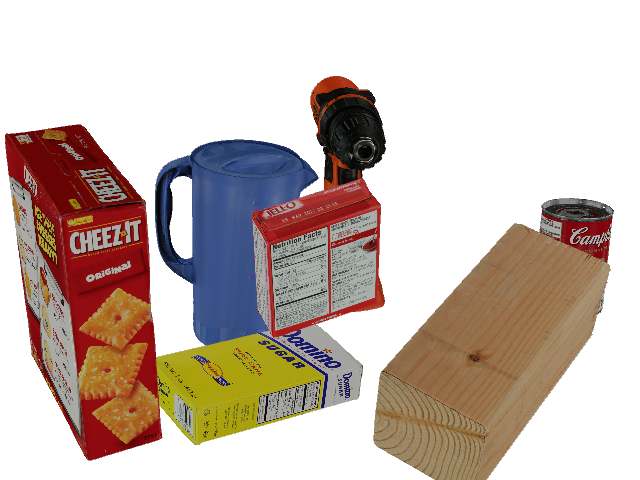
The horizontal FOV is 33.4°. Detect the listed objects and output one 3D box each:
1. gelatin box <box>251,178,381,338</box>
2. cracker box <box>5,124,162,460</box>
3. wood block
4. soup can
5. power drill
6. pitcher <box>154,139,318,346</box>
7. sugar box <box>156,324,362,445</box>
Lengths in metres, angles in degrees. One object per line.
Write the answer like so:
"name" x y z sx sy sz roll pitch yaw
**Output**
"gelatin box" -0.002 0.011 0.646 0.073 0.089 0.030 -18 47 -16
"cracker box" -0.185 0.037 0.842 0.072 0.214 0.164 -13 31 -25
"wood block" 0.137 0.088 0.841 0.091 0.090 0.205 27 48 25
"soup can" 0.245 0.017 1.039 0.068 0.102 0.068 1 18 0
"power drill" 0.026 -0.037 0.920 0.057 0.188 0.184 -2 21 -4
"pitcher" -0.104 0.008 1.276 0.149 0.243 0.144 21 27 31
"sugar box" -0.058 0.127 0.984 0.175 0.048 0.093 -14 32 -31
